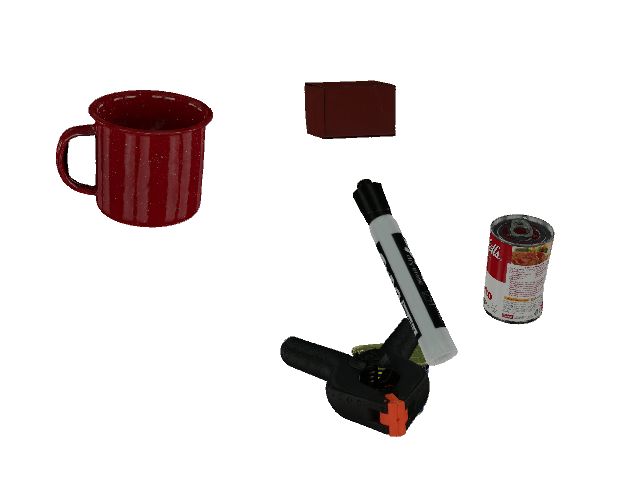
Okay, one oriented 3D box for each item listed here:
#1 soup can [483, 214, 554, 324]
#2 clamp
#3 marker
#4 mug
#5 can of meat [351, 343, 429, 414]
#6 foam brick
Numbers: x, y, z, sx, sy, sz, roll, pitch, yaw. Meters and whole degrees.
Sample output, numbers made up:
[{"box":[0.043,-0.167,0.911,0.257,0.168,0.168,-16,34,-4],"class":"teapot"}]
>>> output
[{"box":[0.216,0.032,1.167,0.068,0.102,0.068,0,30,0],"class":"soup can"},{"box":[0.029,0.105,0.842,0.120,0.039,0.171,-12,15,1],"class":"clamp"},{"box":[0.048,0.016,0.627,0.020,0.121,0.020,-19,-23,-9],"class":"marker"},{"box":[-0.142,-0.061,0.816,0.117,0.081,0.093,-4,28,-19],"class":"mug"},{"box":[0.089,0.183,1.380,0.102,0.084,0.057,-3,24,-17],"class":"can of meat"},{"box":[0.029,-0.128,1.047,0.078,0.051,0.053,-4,14,-20],"class":"foam brick"}]
